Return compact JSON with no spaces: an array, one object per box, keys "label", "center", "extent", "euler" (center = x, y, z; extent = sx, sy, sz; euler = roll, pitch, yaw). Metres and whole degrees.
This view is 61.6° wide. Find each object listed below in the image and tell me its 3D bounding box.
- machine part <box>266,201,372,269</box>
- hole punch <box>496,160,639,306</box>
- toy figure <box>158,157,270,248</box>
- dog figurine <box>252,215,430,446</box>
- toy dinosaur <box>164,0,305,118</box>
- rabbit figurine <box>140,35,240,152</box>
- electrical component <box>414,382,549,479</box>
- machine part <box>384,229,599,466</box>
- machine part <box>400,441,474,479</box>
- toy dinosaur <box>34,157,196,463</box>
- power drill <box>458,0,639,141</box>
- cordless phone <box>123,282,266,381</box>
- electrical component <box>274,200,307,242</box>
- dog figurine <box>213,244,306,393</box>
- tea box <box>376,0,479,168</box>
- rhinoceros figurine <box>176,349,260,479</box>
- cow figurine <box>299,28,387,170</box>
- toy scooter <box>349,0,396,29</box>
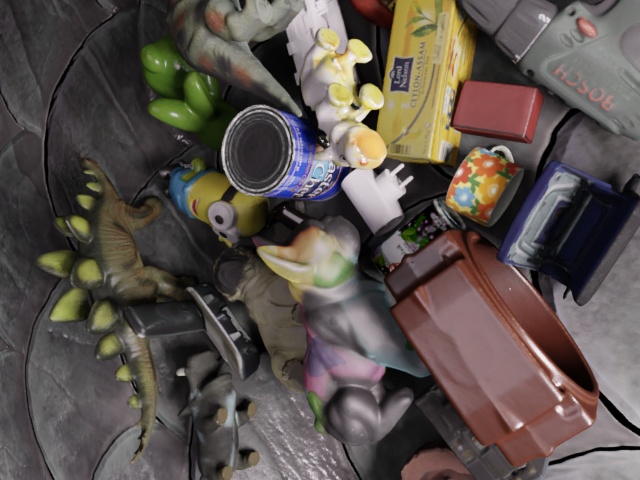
[{"label":"machine part","center":[-0.001,-0.002,0.663],"extent":[0.139,0.039,0.084],"euler":[31,149,14]},{"label":"hole punch","center":[0.237,-0.011,0.513],"extent":[0.092,0.116,0.142],"euler":[28,107,20]},{"label":"toy figure","center":[-0.152,-0.064,0.763],"extent":[0.180,0.082,0.089],"euler":[30,76,34]},{"label":"dog figurine","center":[0.005,0.084,0.553],"extent":[0.219,0.108,0.191],"euler":[38,93,-12]},{"label":"toy dinosaur","center":[-0.130,-0.287,0.656],"extent":[0.192,0.131,0.405],"euler":[-26,62,37]},{"label":"rabbit figurine","center":[-0.159,-0.198,0.740],"extent":[0.121,0.159,0.170],"euler":[-36,89,17]},{"label":"electrical component","center":[0.175,0.186,0.556],"extent":[0.134,0.115,0.058],"euler":[49,117,14]},{"label":"machine part","center":[0.166,0.087,0.508],"extent":[0.087,0.201,0.201],"euler":[-40,72,23]},{"label":"machine part","center":[0.162,0.313,0.602],"extent":[0.180,0.056,0.179],"euler":[2,93,30]},{"label":"toy dinosaur","center":[-0.292,0.070,0.783],"extent":[0.105,0.198,0.471],"euler":[-35,72,30]},{"label":"power drill","center":[0.267,-0.216,0.470],"extent":[0.232,0.086,0.207],"euler":[45,118,0]},{"label":"cordless phone","center":[-0.160,0.125,0.714],"extent":[0.088,0.184,0.147],"euler":[-47,69,18]},{"label":"electrical component","center":[-0.034,-0.006,0.728],"extent":[0.063,0.021,0.094],"euler":[-6,92,31]},{"label":"dog figurine","center":[-0.062,0.105,0.710],"extent":[0.191,0.121,0.172],"euler":[17,104,40]},{"label":"tea box","center":[0.119,-0.170,0.591],"extent":[0.068,0.098,0.169],"euler":[11,95,30]},{"label":"rhinoceros figurine","center":[-0.153,0.255,0.783],"extent":[0.112,0.073,0.190],"euler":[-12,87,42]},{"label":"cow figurine","center":[0.017,-0.134,0.580],"extent":[0.098,0.068,0.167],"euler":[-44,48,51]},{"label":"toy scooter","center":[0.037,-0.323,0.615],"extent":[0.075,0.135,0.184],"euler":[-44,72,23]}]
